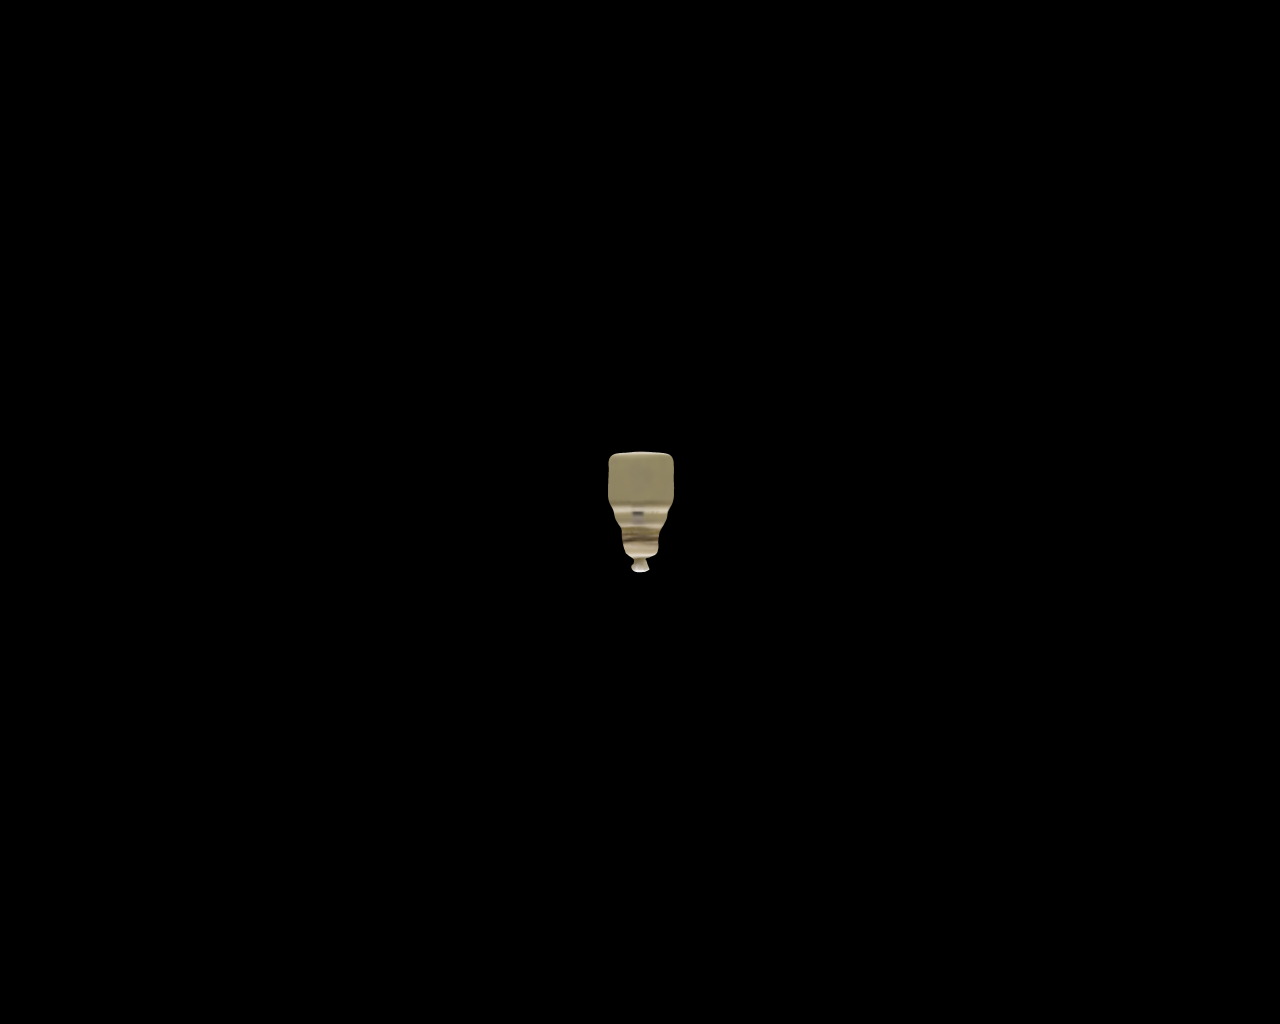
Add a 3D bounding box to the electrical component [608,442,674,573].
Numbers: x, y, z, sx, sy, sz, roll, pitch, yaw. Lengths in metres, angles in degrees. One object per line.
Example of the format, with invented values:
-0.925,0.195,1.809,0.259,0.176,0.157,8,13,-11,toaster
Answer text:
0.001,-0.003,0.650,0.040,0.078,0.040,0,0,0,electrical component
